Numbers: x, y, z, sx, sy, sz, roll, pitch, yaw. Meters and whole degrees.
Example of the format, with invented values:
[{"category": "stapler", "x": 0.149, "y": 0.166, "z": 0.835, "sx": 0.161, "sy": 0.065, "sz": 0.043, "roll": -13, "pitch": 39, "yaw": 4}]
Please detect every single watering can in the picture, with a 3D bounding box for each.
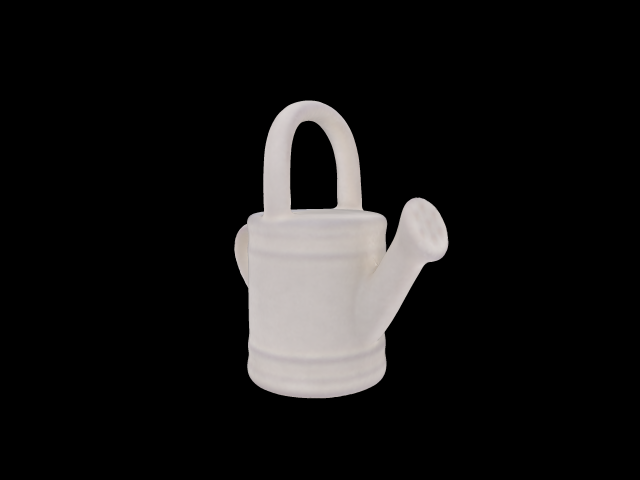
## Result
[{"category": "watering can", "x": 0.005, "y": 0.001, "z": 0.402, "sx": 0.172, "sy": 0.194, "sz": 0.101, "roll": 2, "pitch": 7, "yaw": 19}]
